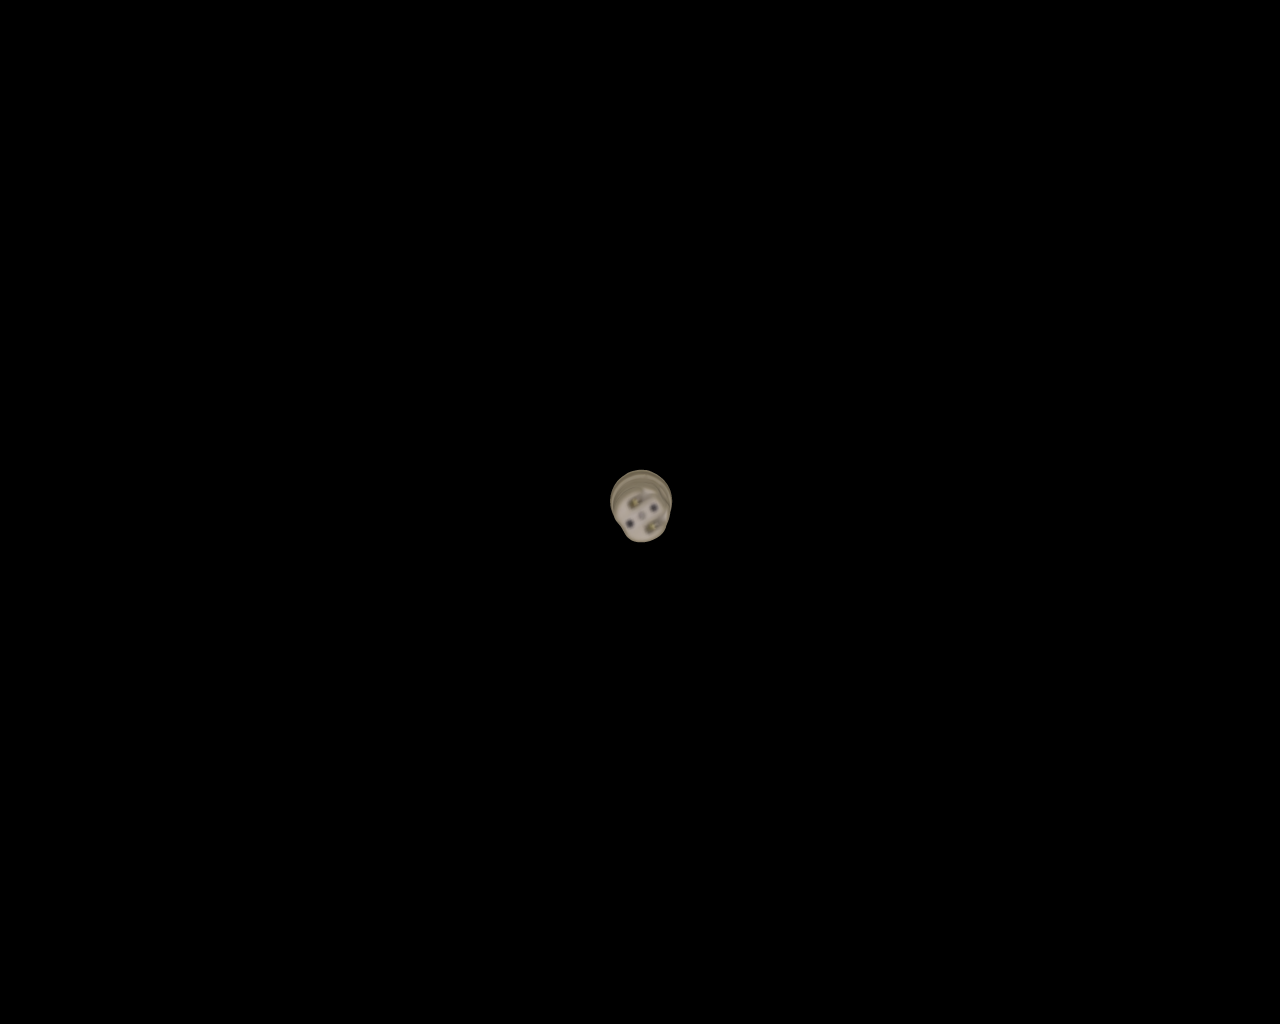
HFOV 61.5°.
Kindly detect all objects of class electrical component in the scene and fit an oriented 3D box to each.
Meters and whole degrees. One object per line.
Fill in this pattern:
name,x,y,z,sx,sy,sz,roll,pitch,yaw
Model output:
electrical component,0.001,-0.003,0.650,0.040,0.040,0.046,0,13,0
